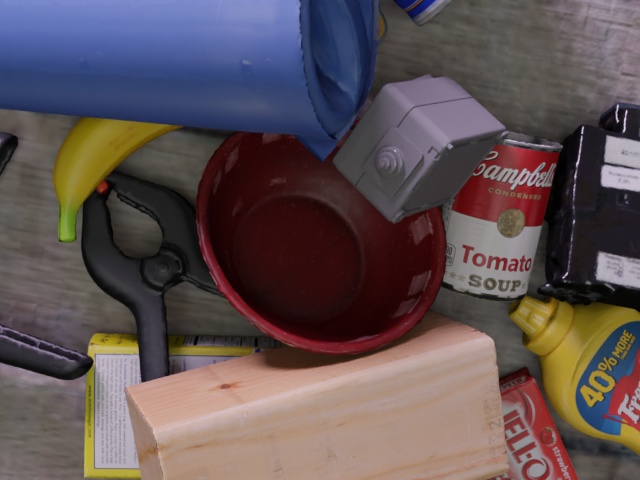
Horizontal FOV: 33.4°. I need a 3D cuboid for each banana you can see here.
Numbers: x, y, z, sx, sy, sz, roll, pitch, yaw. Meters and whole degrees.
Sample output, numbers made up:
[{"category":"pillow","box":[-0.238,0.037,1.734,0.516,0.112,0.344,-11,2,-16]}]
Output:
[{"category":"banana","box":[-0.091,-0.074,0.673,0.197,0.037,0.069,-30,99,-10]}]

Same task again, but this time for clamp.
[{"category":"clamp","box":[-0.261,0.028,0.692,0.210,0.036,0.164,-13,88,8]},{"category":"clamp","box":[-0.104,0.031,0.683,0.171,0.039,0.120,44,72,6]}]

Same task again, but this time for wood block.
[{"category":"wood block","box":[-0.002,0.114,0.642,0.205,0.091,0.090,-13,102,-18]}]

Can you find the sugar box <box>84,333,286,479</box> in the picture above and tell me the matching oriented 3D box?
[{"category":"sugar box","box":[-0.068,0.112,0.720,0.176,0.048,0.093,2,98,-6]}]

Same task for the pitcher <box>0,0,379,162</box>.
[{"category":"pitcher","box":[-0.096,-0.135,0.587,0.243,0.145,0.149,4,77,19]}]

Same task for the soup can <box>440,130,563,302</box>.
[{"category":"soup can","box":[0.111,-0.018,0.688,0.068,0.068,0.102,10,102,-5]}]

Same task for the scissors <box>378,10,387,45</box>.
[{"category":"scissors","box":[-0.055,-0.145,0.656,0.201,0.016,0.096,17,76,-14]}]

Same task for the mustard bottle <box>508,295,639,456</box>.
[{"category":"mustard bottle","box":[0.209,0.093,0.721,0.191,0.058,0.096,32,95,-8]}]

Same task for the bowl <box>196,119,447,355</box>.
[{"category":"bowl","box":[-0.004,0.001,0.667,0.162,0.055,0.162,7,66,-17]}]

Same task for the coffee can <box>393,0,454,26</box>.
[{"category":"coffee can","box":[0.043,-0.211,0.625,0.140,0.103,0.103,41,97,-10]}]

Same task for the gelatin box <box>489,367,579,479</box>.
[{"category":"gelatin box","box":[0.130,0.144,0.743,0.073,0.030,0.089,-24,102,3]}]
